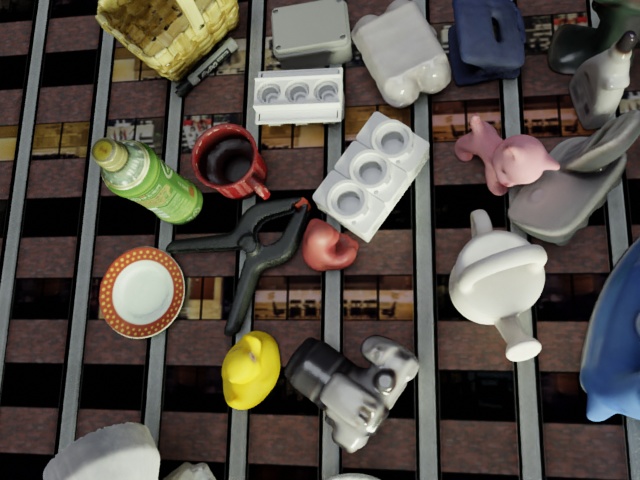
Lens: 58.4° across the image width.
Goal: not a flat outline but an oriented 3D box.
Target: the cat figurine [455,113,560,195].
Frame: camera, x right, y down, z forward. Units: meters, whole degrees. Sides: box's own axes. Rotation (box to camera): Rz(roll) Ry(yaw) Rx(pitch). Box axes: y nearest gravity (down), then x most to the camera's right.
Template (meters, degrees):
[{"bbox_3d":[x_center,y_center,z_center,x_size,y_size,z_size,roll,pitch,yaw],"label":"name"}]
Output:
[{"bbox_3d":[0.235,-0.113,0.729,0.067,0.118,0.127,-42,75,-1],"label":"cat figurine"}]

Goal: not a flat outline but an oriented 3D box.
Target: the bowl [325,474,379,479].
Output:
[{"bbox_3d":[0.043,0.360,0.681,0.167,0.075,0.167,-2,78,9],"label":"bowl"}]

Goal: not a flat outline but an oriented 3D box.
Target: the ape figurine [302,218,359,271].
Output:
[{"bbox_3d":[0.007,0.003,0.755,0.076,0.092,0.077,-28,75,3],"label":"ape figurine"}]

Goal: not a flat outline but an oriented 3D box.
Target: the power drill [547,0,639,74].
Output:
[{"bbox_3d":[0.350,-0.283,0.700,0.229,0.208,0.076,14,80,12],"label":"power drill"}]

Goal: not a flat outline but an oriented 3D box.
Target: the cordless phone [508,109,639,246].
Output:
[{"bbox_3d":[0.303,-0.075,0.675,0.094,0.185,0.148,35,85,15],"label":"cordless phone"}]

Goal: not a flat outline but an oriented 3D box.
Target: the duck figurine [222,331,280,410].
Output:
[{"bbox_3d":[-0.098,0.168,0.739,0.077,0.086,0.105,17,81,13],"label":"duck figurine"}]

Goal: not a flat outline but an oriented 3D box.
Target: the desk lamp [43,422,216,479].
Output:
[{"bbox_3d":[-0.193,0.314,0.657,0.118,0.214,0.203,-38,75,0],"label":"desk lamp"}]

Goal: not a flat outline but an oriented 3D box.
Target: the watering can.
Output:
[{"bbox_3d":[0.209,0.047,0.659,0.101,0.194,0.172,-36,75,1],"label":"watering can"}]

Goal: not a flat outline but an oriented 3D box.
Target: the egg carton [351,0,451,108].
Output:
[{"bbox_3d":[0.115,-0.262,0.806,0.107,0.069,0.150,-26,75,3],"label":"egg carton"}]

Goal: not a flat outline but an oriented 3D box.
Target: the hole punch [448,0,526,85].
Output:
[{"bbox_3d":[0.229,-0.280,0.780,0.101,0.091,0.108,-7,77,8],"label":"hole punch"}]

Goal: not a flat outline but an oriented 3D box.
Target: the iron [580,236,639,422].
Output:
[{"bbox_3d":[0.384,0.091,0.649,0.118,0.141,0.258,13,80,12],"label":"iron"}]

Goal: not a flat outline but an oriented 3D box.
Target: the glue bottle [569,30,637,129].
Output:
[{"bbox_3d":[0.351,-0.203,0.701,0.037,0.173,0.078,-13,76,7],"label":"glue bottle"}]

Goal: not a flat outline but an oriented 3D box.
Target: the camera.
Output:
[{"bbox_3d":[0.032,0.169,0.710,0.136,0.101,0.143,34,85,15],"label":"camera"}]
